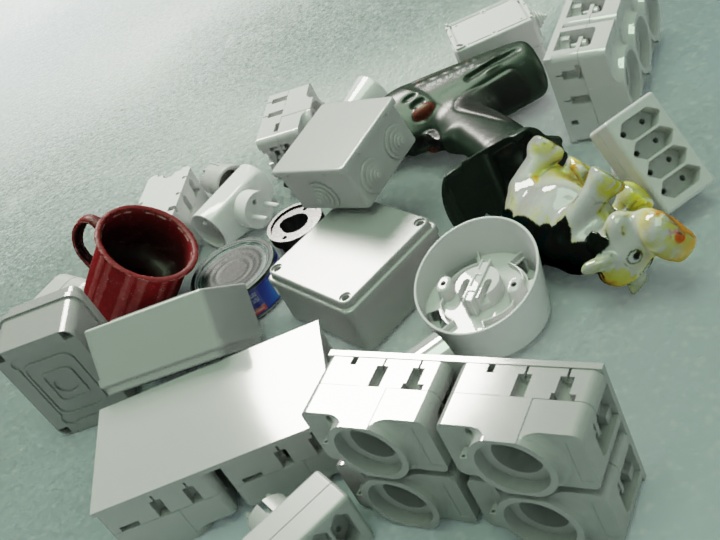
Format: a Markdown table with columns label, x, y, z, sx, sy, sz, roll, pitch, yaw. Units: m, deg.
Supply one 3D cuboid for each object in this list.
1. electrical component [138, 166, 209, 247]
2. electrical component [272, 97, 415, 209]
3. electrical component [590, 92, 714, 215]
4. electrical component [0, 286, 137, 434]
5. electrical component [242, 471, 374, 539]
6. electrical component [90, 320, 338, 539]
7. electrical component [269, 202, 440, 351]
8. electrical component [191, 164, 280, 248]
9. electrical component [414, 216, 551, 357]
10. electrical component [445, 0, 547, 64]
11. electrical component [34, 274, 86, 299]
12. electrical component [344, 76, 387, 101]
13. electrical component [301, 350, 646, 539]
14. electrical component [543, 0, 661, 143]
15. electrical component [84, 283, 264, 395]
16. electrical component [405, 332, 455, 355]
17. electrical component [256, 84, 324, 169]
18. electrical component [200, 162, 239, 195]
| label | x | y | z | sx | sy | sz | roll | pitch | yaw |
| --- | --- | --- | --- | --- | --- | --- | --- | --- | --- |
| electrical component | -0.186 | -0.050 | 1.067 | 0.050 | 0.055 | 0.089 | -13 | 39 | 20 |
| electrical component | -0.012 | -0.097 | 0.913 | 0.100 | 0.048 | 0.099 | 3 | 50 | 45 |
| electrical component | 0.220 | -0.084 | 0.837 | 0.047 | 0.083 | 0.075 | -35 | -2 | -9 |
| electrical component | -0.244 | 0.076 | 0.906 | 0.078 | 0.113 | 0.057 | -20 | 40 | 12 |
| electrical component | -0.050 | 0.174 | 0.715 | 0.083 | 0.047 | 0.076 | -41 | 38 | -17 |
| electrical component | -0.098 | 0.125 | 0.795 | 0.186 | 0.060 | 0.105 | -23 | 37 | 8 |
| electrical component | 0.000 | 0.000 | 0.885 | 0.109 | 0.056 | 0.109 | -45 | 39 | -21 |
| electrical component | -0.111 | -0.060 | 1.040 | 0.079 | 0.044 | 0.077 | 11 | 51 | 41 |
| electrical component | 0.092 | 0.017 | 0.799 | 0.099 | 0.064 | 0.099 | -18 | 37 | 14 |
| electrical component | 0.141 | -0.222 | 1.058 | 0.096 | 0.061 | 0.061 | -23 | 36 | 8 |
| electrical component | -0.278 | 0.053 | 1.004 | 0.059 | 0.053 | 0.095 | 11 | 51 | 41 |
| electrical component | -0.005 | -0.160 | 1.097 | 0.044 | 0.044 | 0.065 | 21 | 63 | 46 |
| electrical component | 0.067 | 0.110 | 0.666 | 0.186 | 0.105 | 0.060 | 0 | 45 | 33 |
| electrical component | 0.220 | -0.196 | 0.951 | 0.062 | 0.089 | 0.150 | -3 | 43 | 30 |
| electrical component | -0.148 | 0.054 | 0.874 | 0.109 | 0.056 | 0.109 | -20 | -3 | 13 |
| electrical component | 0.033 | 0.085 | 0.771 | 0.081 | 0.043 | 0.043 | -35 | 37 | -6 |
| electrical component | -0.065 | -0.145 | 1.108 | 0.056 | 0.050 | 0.089 | -14 | 39 | 19 |
| electrical component | -0.139 | -0.091 | 1.102 | 0.040 | 0.040 | 0.046 | -42 | 32 | -18 |
